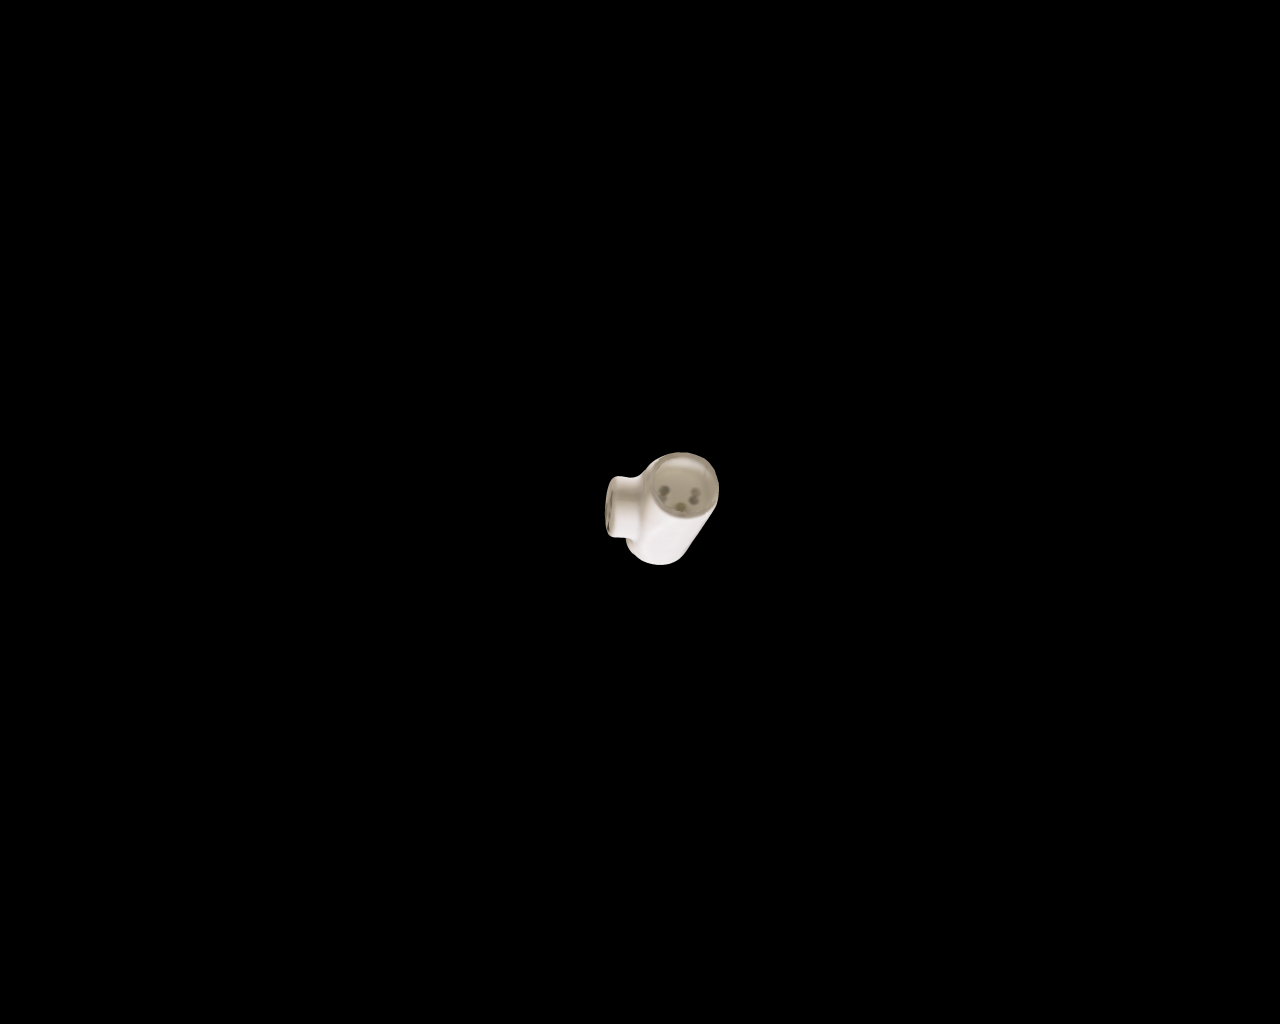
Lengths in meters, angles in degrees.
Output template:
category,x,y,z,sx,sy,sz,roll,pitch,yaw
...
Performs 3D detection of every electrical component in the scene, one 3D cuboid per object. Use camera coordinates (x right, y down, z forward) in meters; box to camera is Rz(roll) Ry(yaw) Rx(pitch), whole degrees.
category,x,y,z,sx,sy,sz,roll,pitch,yaw
electrical component,0.001,-0.003,0.650,0.079,0.044,0.077,5,-24,-10
